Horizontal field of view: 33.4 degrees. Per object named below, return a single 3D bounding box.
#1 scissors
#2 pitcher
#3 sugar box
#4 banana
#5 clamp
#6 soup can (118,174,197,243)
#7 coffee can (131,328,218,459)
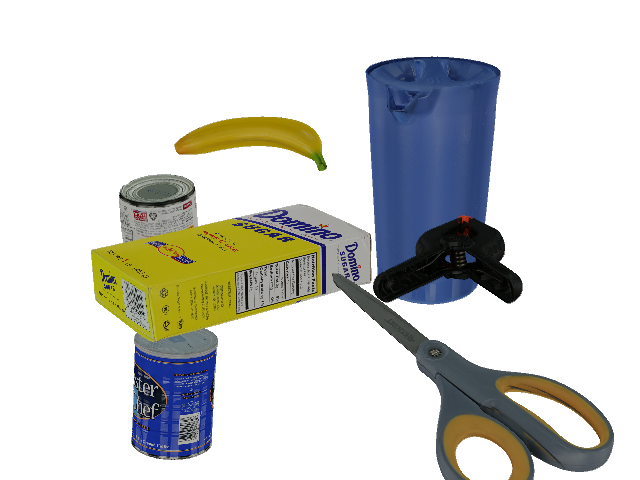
[{"bbox_3d":[0.056,0.078,0.572,0.202,0.016,0.096,24,46,33],"label":"scissors"},{"bbox_3d":[0.119,-0.066,1.108,0.149,0.243,0.145,-7,23,-15],"label":"pitcher"},{"bbox_3d":[-0.060,0.018,0.749,0.175,0.048,0.093,-17,25,-31],"label":"sugar box"},{"bbox_3d":[-0.080,-0.126,1.318,0.198,0.037,0.069,6,40,16],"label":"banana"},{"bbox_3d":[0.127,0.017,0.924,0.120,0.039,0.171,9,24,21],"label":"clamp"},{"bbox_3d":[-0.142,0.000,0.954,0.068,0.102,0.068,-1,25,0],"label":"soup can"},{"bbox_3d":[-0.182,0.186,1.329,0.103,0.140,0.103,4,16,-1],"label":"coffee can"}]
